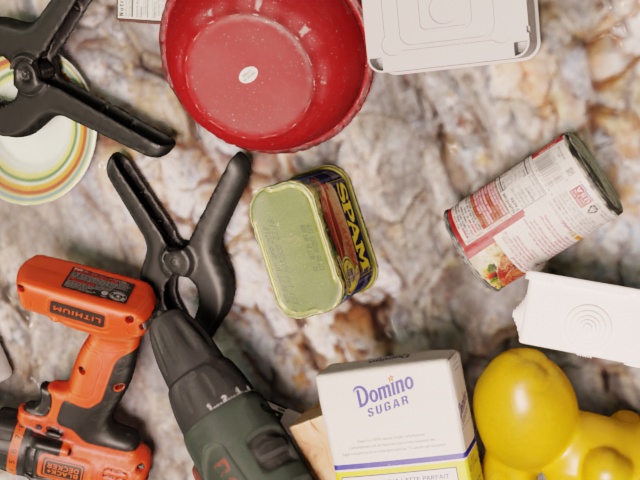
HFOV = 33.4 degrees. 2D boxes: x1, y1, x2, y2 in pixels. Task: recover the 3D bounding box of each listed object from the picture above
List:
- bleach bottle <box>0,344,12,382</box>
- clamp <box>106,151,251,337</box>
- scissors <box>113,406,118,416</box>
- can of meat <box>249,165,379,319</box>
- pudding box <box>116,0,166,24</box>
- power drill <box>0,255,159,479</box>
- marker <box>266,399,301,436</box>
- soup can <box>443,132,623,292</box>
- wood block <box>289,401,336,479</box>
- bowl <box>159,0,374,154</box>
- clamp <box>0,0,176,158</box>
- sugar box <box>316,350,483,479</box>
[{"bbox_3d":[-0.359,0.023,0.916,0.103,0.068,0.251,-25,88,19],"label":"bleach bottle"},{"bbox_3d":[-0.098,0.008,0.833,0.120,0.039,0.171,-6,103,28],"label":"clamp"},{"bbox_3d":[-0.182,0.186,0.906,0.096,0.016,0.202,44,110,6],"label":"scissors"},{"bbox_3d":[-0.005,0.001,0.776,0.057,0.083,0.102,-16,93,21],"label":"can of meat"},{"bbox_3d":[-0.096,-0.205,0.797,0.114,0.039,0.090,8,105,20],"label":"pudding box"},{"bbox_3d":[-0.211,0.108,0.840,0.184,0.057,0.188,14,116,-4],"label":"power drill"},{"bbox_3d":[-0.069,0.125,0.854,0.121,0.020,0.020,22,106,14],"label":"marker"},{"bbox_3d":[0.145,-0.019,0.728,0.102,0.068,0.068,-35,87,21],"label":"soup can"},{"bbox_3d":[0.069,0.205,0.782,0.091,0.090,0.206,-23,91,21],"label":"wood block"},{"bbox_3d":[-0.044,-0.124,0.755,0.162,0.055,0.162,5,120,9],"label":"bowl"},{"bbox_3d":[-0.212,-0.122,0.827,0.210,0.036,0.164,-15,99,25],"label":"clamp"},{"bbox_3d":[0.061,0.165,0.707,0.093,0.048,0.176,-9,92,19],"label":"sugar box"}]
